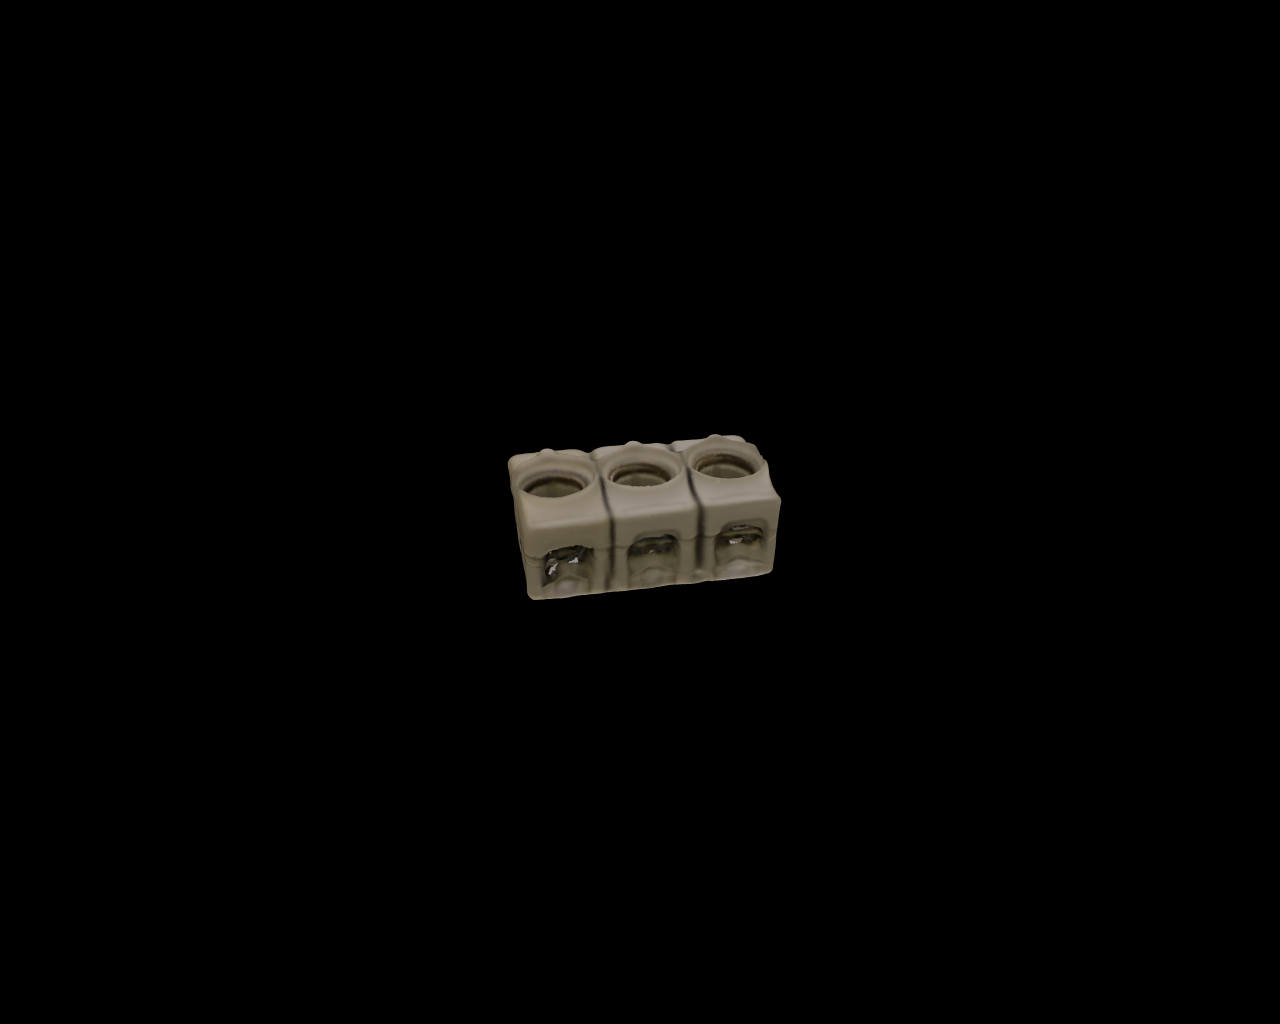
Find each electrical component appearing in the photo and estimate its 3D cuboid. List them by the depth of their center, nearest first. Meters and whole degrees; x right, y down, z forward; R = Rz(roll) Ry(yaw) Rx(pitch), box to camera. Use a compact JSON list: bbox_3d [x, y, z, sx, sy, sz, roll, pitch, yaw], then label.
[{"bbox_3d":[0.001,-0.003,0.650,0.150,0.061,0.090,-6,32,-9],"label":"electrical component"}]
